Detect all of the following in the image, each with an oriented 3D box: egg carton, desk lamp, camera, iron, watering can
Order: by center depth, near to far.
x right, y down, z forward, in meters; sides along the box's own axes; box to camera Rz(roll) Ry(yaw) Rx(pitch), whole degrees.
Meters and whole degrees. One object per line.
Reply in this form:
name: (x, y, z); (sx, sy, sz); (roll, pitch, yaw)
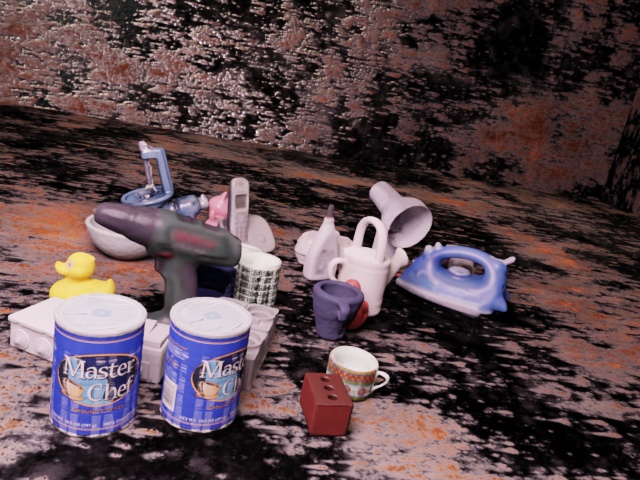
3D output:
watering can: (0.098, 0.046, 1.162); (0.100, 0.194, 0.173); (24, 21, 36)
iron: (0.308, 0.073, 1.299); (0.257, 0.141, 0.119); (16, 18, 17)
egg carton: (0.015, 0.027, 1.384); (0.150, 0.069, 0.107); (11, 17, 0)
desk lamp: (0.163, -0.024, 1.396); (0.118, 0.213, 0.202); (1, 20, -29)
camera: (0.312, 0.055, 1.429); (0.136, 0.101, 0.143); (12, 17, 4)

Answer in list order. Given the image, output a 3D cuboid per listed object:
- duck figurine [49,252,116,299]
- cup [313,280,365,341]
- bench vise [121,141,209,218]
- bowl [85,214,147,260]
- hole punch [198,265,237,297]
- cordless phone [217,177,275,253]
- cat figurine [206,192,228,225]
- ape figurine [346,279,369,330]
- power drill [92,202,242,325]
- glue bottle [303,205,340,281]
duck figurine: (-0.402, 0.064, 0.975); (0.105, 0.086, 0.077); (7, 18, -13)
cup: (0.028, 0.134, 1.006); (0.092, 0.095, 0.117); (7, 17, -12)
bench vise: (-0.372, -0.121, 1.359); (0.208, 0.220, 0.121); (-4, 23, -41)
bowl: (-0.406, -0.003, 1.205); (0.167, 0.075, 0.167); (10, 17, -3)
hole punch: (-0.210, 0.063, 1.089); (0.108, 0.091, 0.101); (13, 17, 6)
cordless phone: (-0.165, -0.054, 1.332); (0.093, 0.185, 0.148); (22, 20, 32)
cat figurine: (-0.255, -0.063, 1.420); (0.067, 0.118, 0.128); (12, 17, 2)
ape figurine: (0.058, 0.117, 1.084); (0.078, 0.092, 0.076); (12, 17, 2)
power drill: (-0.245, 0.050, 0.911); (0.230, 0.208, 0.075); (4, 18, -22)
glue bottle: (0.012, 0.005, 1.277); (0.078, 0.173, 0.037); (-2, 21, -36)
